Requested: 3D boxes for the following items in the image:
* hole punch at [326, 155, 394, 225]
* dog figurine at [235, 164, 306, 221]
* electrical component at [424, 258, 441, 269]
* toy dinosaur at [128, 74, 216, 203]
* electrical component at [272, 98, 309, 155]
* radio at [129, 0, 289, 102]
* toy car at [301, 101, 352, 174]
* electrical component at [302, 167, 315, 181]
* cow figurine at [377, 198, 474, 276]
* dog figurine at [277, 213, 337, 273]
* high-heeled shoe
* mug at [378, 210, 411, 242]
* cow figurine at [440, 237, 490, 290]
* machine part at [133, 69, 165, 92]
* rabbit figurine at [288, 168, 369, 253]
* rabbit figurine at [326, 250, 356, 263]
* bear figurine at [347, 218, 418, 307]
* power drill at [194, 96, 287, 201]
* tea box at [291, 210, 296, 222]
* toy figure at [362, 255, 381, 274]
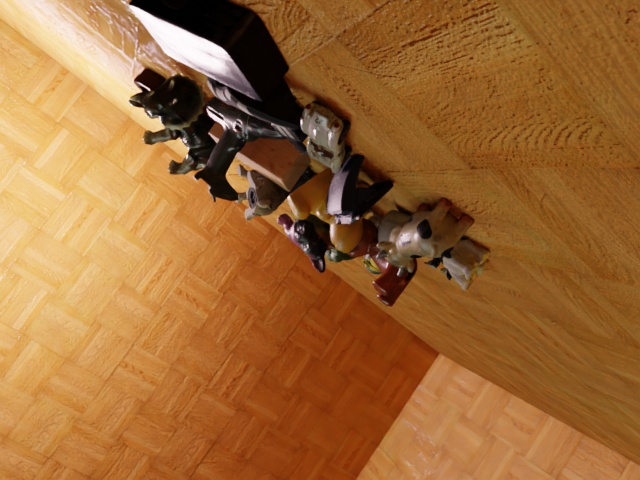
[{"bbox_3d":[0.057,-0.092,1.003,0.092,0.116,0.142,46,171,-14],"label":"hole punch"},{"bbox_3d":[-0.093,-0.120,1.315,0.190,0.121,0.172,-5,-140,-27],"label":"dog figurine"},{"bbox_3d":[0.234,0.022,1.179,0.102,0.045,0.078,37,175,-13],"label":"electrical component"},{"bbox_3d":[-0.307,-0.248,1.327,0.192,0.131,0.404,-9,143,28],"label":"toy dinosaur"},{"bbox_3d":[-0.047,-0.207,0.967,0.075,0.048,0.119,29,171,47],"label":"electrical component"},{"bbox_3d":[-0.168,-0.304,0.802,0.230,0.073,0.131,31,171,25],"label":"radio"},{"bbox_3d":[0.010,-0.169,0.907,0.073,0.056,0.201,35,174,10],"label":"toy car"},{"bbox_3d":[-0.036,-0.166,1.313,0.063,0.021,0.094,39,172,-31],"label":"electrical component"},{"bbox_3d":[0.177,0.000,0.962,0.085,0.127,0.195,40,170,-9],"label":"cow figurine"},{"bbox_3d":[-0.003,-0.004,1.263,0.191,0.108,0.219,38,-170,-42],"label":"dog figurine"},{"bbox_3d":[-0.115,-0.232,0.922,0.249,0.086,0.145,48,165,21],"label":"high-heeled shoe"},{"bbox_3d":[0.187,-0.001,1.102,0.107,0.081,0.109,21,157,34],"label":"mug"},{"bbox_3d":[0.270,0.044,1.051,0.098,0.068,0.167,39,172,21],"label":"cow figurine"},{"bbox_3d":[-0.436,-0.403,1.510,0.179,0.056,0.179,36,173,5],"label":"machine part"},{"bbox_3d":[0.034,-0.060,1.133,0.173,0.162,0.122,57,172,3],"label":"rabbit figurine"},{"bbox_3d":[0.056,-0.013,1.489,0.121,0.159,0.170,28,-167,-32],"label":"rabbit figurine"},{"bbox_3d":[0.116,0.035,1.207,0.196,0.132,0.120,35,167,22],"label":"bear figurine"},{"bbox_3d":[-0.171,-0.186,1.099,0.086,0.207,0.232,-4,-146,-48],"label":"power drill"},{"bbox_3d":[-0.025,-0.083,1.517,0.068,0.098,0.169,35,175,5],"label":"tea box"},{"bbox_3d":[0.176,0.059,1.587,0.089,0.082,0.180,21,166,6],"label":"toy figure"}]
